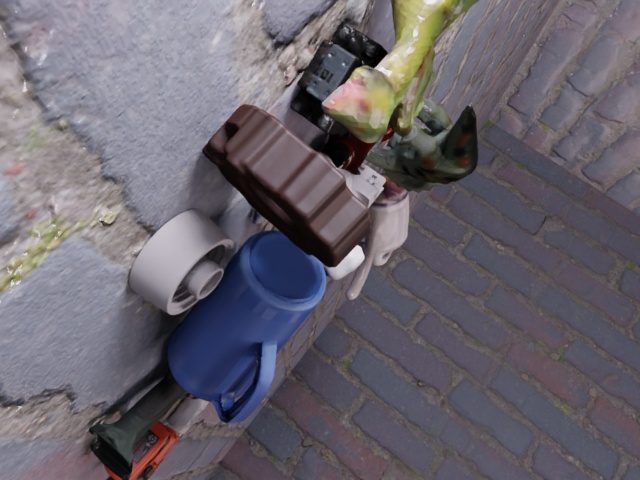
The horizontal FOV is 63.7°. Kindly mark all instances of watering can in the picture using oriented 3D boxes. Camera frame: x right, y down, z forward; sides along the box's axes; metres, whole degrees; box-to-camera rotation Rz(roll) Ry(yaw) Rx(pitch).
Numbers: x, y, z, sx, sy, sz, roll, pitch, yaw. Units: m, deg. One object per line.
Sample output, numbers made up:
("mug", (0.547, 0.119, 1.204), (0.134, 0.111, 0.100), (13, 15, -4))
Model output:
("watering can", (0.144, -0.028, 1.230), (0.354, 0.104, 0.219), (-48, 142, -49))

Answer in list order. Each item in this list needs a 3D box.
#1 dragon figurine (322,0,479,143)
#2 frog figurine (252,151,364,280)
("dragon figurine", (0.118, -0.231, 0.563), (0.418, 0.123, 0.237), (-48, 162, -46))
("frog figurine", (0.002, -0.034, 0.670), (0.135, 0.160, 0.124), (-59, 169, 23))
